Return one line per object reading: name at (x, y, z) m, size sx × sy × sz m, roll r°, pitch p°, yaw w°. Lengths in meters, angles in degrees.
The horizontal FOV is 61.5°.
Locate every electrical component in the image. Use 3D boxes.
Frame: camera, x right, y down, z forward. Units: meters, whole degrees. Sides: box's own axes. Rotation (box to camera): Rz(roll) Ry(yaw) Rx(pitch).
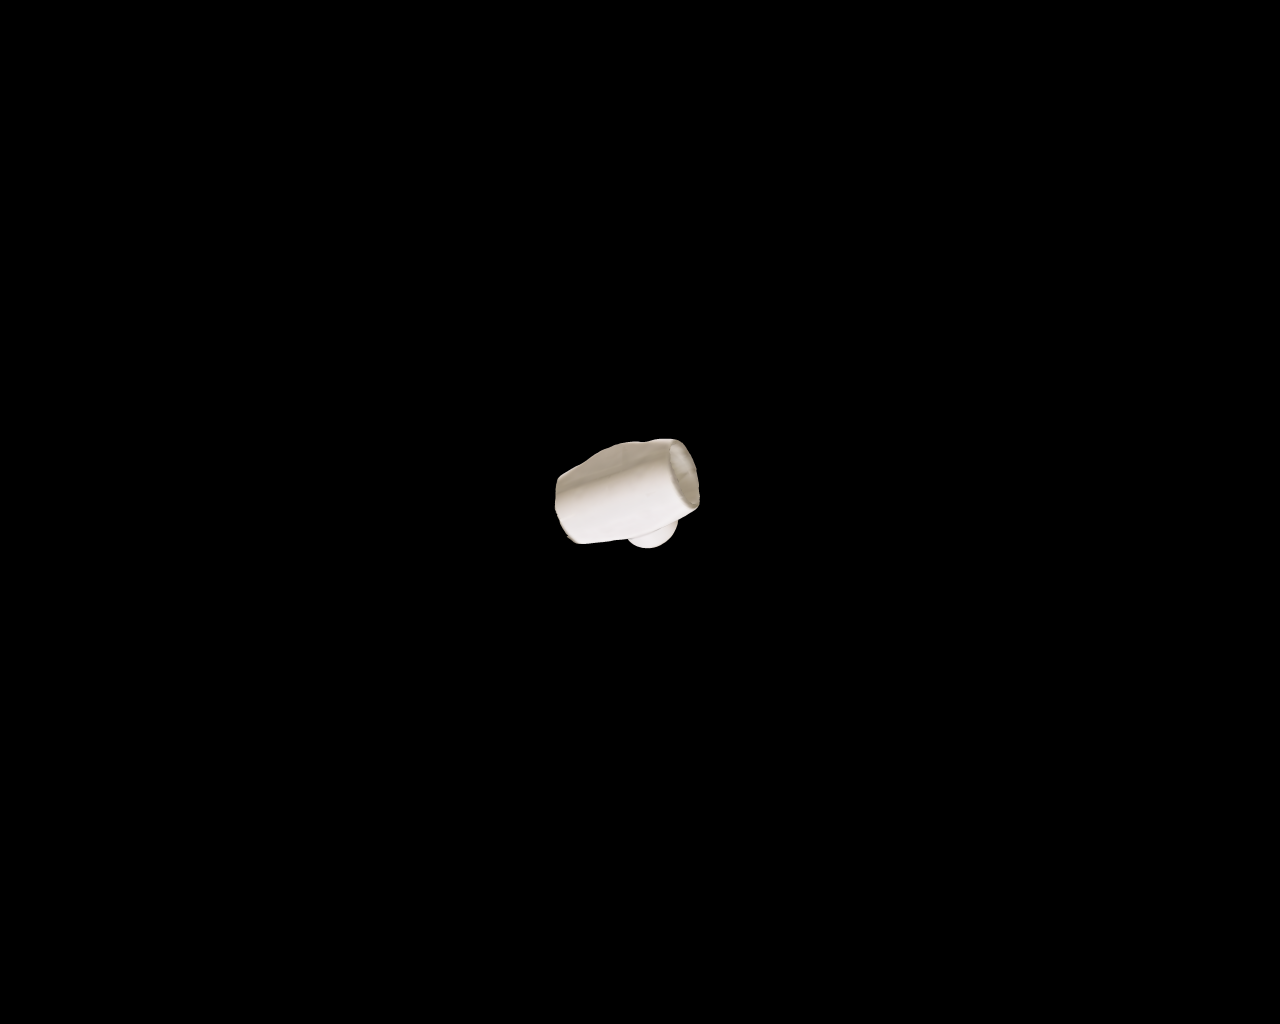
electrical component at (0.001, -0.003, 0.650) m, size 0.077 × 0.044 × 0.079 m, roll -17°, pitch -40°, yaw 22°
